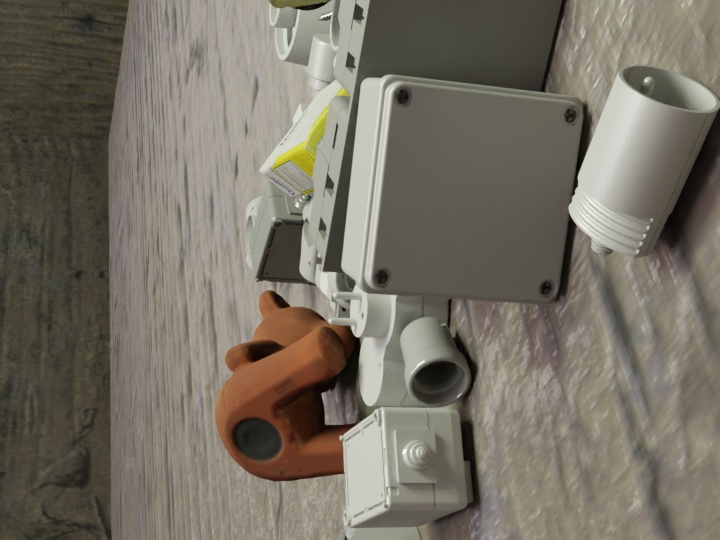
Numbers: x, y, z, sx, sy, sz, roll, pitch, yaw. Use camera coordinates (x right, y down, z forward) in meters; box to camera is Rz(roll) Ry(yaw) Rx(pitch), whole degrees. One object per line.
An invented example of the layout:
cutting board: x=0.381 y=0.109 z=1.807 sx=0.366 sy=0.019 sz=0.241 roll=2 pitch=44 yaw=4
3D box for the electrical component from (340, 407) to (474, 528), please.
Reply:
electrical component: x=0.031 y=0.123 z=0.669 sx=0.096 sy=0.061 sz=0.061 roll=132 pitch=139 yaw=-62

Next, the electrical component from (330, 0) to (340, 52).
electrical component: x=0.010 y=-0.181 z=0.801 sx=0.066 sy=0.055 sz=0.048 roll=138 pitch=132 yaw=-65

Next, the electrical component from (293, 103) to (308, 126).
electrical component: x=-0.044 y=-0.112 z=0.972 sx=0.066 sy=0.048 sz=0.055 roll=-105 pitch=33 yaw=-43

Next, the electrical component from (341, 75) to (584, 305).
electrical component: x=0.052 y=-0.042 z=0.561 sx=0.056 sy=0.109 sz=0.108 roll=-144 pitch=59 yaw=-72

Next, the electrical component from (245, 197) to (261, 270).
electrical component: x=-0.097 y=-0.023 z=1.119 sx=0.077 sy=0.044 sz=0.079 roll=-104 pitch=25 yaw=-43

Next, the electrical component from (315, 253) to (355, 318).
electrical component: x=0.000 y=0.000 z=0.796 sx=0.057 sy=0.058 sz=0.078 roll=-141 pitch=56 yaw=-72

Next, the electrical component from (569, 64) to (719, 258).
electrical component: x=0.118 y=-0.042 z=0.462 sx=0.043 sy=0.043 sz=0.081 roll=-111 pitch=29 yaw=-51

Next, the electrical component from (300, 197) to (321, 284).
electrical component: x=-0.026 y=-0.039 z=0.906 sx=0.079 sy=0.043 sz=0.077 roll=-114 pitch=33 yaw=-55

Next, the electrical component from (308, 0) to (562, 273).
electrical component: x=0.038 y=-0.092 z=0.613 sx=0.060 sy=0.105 sz=0.186 roll=-120 pitch=37 yaw=-62

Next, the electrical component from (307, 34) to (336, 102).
electrical component: x=-0.026 y=-0.169 z=0.934 sx=0.040 sy=0.040 sz=0.078 roll=-119 pitch=36 yaw=-59

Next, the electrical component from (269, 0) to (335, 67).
electrical component: x=-0.049 y=-0.239 z=0.985 sx=0.108 sy=0.060 sz=0.108 roll=-176 pitch=90 yaw=-72

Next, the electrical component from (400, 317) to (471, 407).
electrical component: x=0.046 y=0.057 z=0.675 sx=0.046 sy=0.040 sz=0.040 roll=-104 pitch=24 yaw=-56

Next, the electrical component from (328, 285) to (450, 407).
electrical component: x=0.016 y=0.027 z=0.714 sx=0.052 sy=0.074 sz=0.138 roll=-122 pitch=39 yaw=-61

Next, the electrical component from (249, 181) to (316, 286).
electrical component: x=-0.061 y=-0.040 z=0.983 sx=0.061 sy=0.062 sz=0.096 roll=-104 pitch=25 yaw=-42
